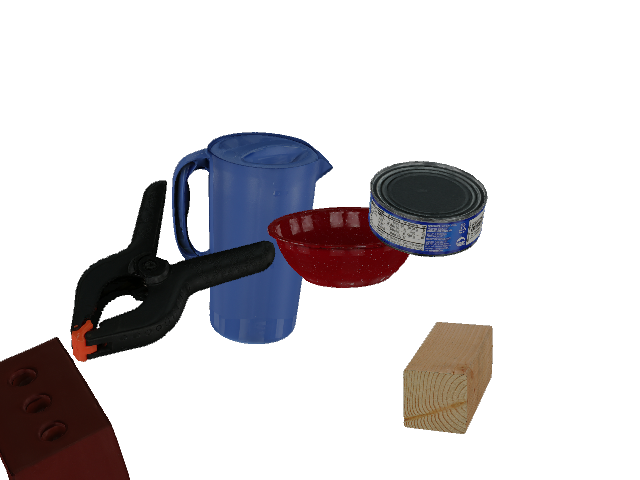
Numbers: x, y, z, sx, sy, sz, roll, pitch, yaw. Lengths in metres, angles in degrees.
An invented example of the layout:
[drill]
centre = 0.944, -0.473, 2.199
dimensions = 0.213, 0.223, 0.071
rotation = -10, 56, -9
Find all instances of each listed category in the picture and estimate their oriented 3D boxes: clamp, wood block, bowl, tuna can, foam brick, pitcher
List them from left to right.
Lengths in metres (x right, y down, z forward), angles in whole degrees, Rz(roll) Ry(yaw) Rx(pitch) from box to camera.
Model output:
[foam brick]
centre = -0.138, 0.099, 0.544
dimensions = 0.053, 0.051, 0.078
rotation = -24, 42, -22
[clamp]
centre = -0.131, 0.020, 0.800
dimensions = 0.120, 0.039, 0.171
rotation = 33, 49, 28
[pitcher]
centre = -0.086, -0.002, 1.289
dimensions = 0.149, 0.243, 0.144
rotation = 18, 26, 28
[bowl]
centre = 0.027, 0.010, 1.099
dimensions = 0.162, 0.055, 0.162
rotation = -2, 15, 0
[tuna can]
centre = 0.078, -0.024, 0.787
dimensions = 0.086, 0.034, 0.086
rotation = 2, 32, -2
[wood block]
centre = 0.190, 0.196, 1.563
dimensions = 0.091, 0.090, 0.205
rotation = 4, 16, 18
